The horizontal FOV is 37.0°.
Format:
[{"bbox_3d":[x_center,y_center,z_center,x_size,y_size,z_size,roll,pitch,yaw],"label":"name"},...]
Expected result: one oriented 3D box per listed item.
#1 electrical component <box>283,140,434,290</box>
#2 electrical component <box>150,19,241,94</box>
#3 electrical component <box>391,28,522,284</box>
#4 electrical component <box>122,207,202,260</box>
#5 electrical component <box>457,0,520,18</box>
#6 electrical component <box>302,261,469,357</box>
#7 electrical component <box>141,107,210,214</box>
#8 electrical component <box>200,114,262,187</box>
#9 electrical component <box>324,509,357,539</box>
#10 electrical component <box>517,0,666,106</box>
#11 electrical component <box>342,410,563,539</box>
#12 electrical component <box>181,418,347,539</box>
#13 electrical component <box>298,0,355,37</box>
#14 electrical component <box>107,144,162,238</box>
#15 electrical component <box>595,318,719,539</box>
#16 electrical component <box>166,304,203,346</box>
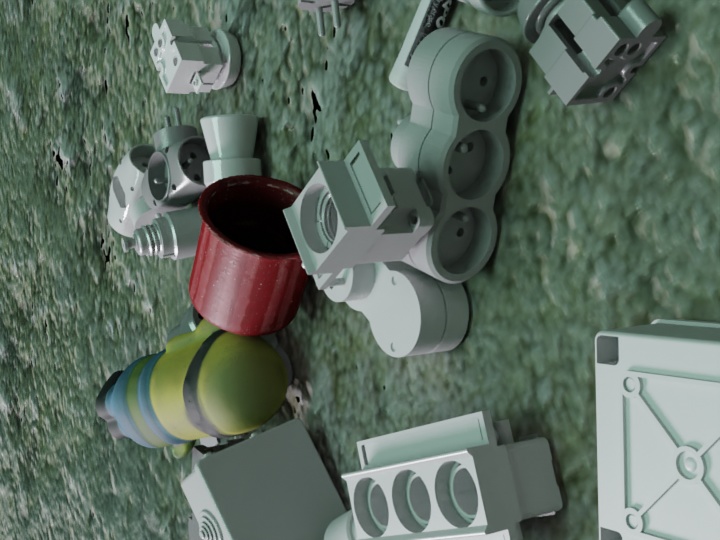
[{"bbox_3d":[0.001,-0.029,0.576,0.081,0.064,0.042,-49,56,47],"label":"electrical component"},{"bbox_3d":[-0.127,-0.166,0.845,0.048,0.055,0.066,-53,52,43],"label":"electrical component"},{"bbox_3d":[0.043,-0.068,0.615,0.074,0.052,0.138,29,117,50],"label":"electrical component"},{"bbox_3d":[-0.157,-0.028,0.888,0.040,0.078,0.040,168,90,-68],"label":"electrical component"},{"bbox_3d":[0.067,-0.161,0.584,0.046,0.040,0.040,37,122,54],"label":"electrical component"},{"bbox_3d":[0.000,0.000,0.664,0.138,0.074,0.052,51,133,40],"label":"electrical component"},{"bbox_3d":[-0.151,-0.095,0.896,0.077,0.044,0.079,-26,73,53],"label":"electrical component"},{"bbox_3d":[-0.098,-0.089,0.821,0.045,0.045,0.055,0,94,55],"label":"electrical component"},{"bbox_3d":[0.008,0.171,0.700,0.078,0.040,0.040,-43,59,47],"label":"electrical component"},{"bbox_3d":[0.109,-0.116,0.524,0.055,0.048,0.066,59,137,22],"label":"electrical component"},{"bbox_3d":[0.052,0.127,0.614,0.121,0.063,0.078,-26,73,53],"label":"electrical component"},{"bbox_3d":[-0.067,0.164,0.755,0.099,0.100,0.048,62,144,12],"label":"electrical component"},{"bbox_3d":[-0.024,-0.192,0.702,0.083,0.047,0.075,-11,84,55],"label":"electrical component"},{"bbox_3d":[-0.188,-0.057,0.954,0.079,0.043,0.077,61,138,31],"label":"electrical component"},{"bbox_3d":[0.159,0.079,0.462,0.109,0.056,0.108,3,96,55],"label":"electrical component"},{"bbox_3d":[-0.128,0.051,0.878,0.055,0.045,0.045,-46,57,46],"label":"electrical component"}]
